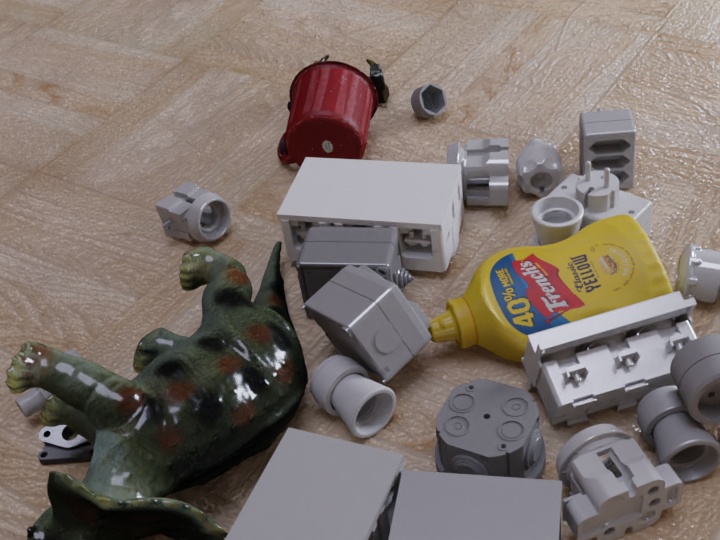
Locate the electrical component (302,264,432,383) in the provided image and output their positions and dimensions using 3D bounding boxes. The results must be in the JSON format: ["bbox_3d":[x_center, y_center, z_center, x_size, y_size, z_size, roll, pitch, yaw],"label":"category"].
[{"bbox_3d":[0.005,0.037,0.860,0.061,0.061,0.096,-42,28,-14],"label":"electrical component"}]

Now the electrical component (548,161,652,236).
[{"bbox_3d":[0.209,-0.062,0.945,0.083,0.075,0.047,25,51,34],"label":"electrical component"}]

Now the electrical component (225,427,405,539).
[{"bbox_3d":[-0.034,0.188,0.713,0.089,0.061,0.150,10,44,21],"label":"electrical component"}]

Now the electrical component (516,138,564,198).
[{"bbox_3d":[0.170,-0.102,1.025,0.043,0.043,0.062,-4,39,6],"label":"electrical component"}]

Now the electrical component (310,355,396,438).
[{"bbox_3d":[-0.006,0.096,0.828,0.045,0.045,0.055,-32,45,-24],"label":"electrical component"}]

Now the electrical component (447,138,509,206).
[{"bbox_3d":[0.112,-0.092,1.015,0.057,0.058,0.078,0,40,8],"label":"electrical component"}]

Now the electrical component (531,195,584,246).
[{"bbox_3d":[0.171,-0.030,0.932,0.045,0.055,0.045,-6,40,5],"label":"electrical component"}]

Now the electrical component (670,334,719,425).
[{"bbox_3d":[0.283,0.073,0.762,0.138,0.052,0.073,11,35,-16],"label":"electrical component"}]

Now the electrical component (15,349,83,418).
[{"bbox_3d":[-0.250,0.096,0.879,0.062,0.043,0.043,-34,46,-24],"label":"electrical component"}]

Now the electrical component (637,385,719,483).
[{"bbox_3d":[0.225,0.115,0.760,0.045,0.045,0.055,-11,40,-2],"label":"electrical component"}]

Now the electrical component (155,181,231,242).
[{"bbox_3d":[-0.158,-0.054,1.034,0.055,0.048,0.066,17,47,39],"label":"electrical component"}]

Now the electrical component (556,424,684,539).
[{"bbox_3d":[0.169,0.142,0.730,0.078,0.058,0.057,-18,44,-10],"label":"electrical component"}]

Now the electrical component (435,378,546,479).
[{"bbox_3d":[0.093,0.122,0.774,0.080,0.051,0.080,-6,40,5],"label":"electrical component"}]

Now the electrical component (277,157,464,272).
[{"bbox_3d":[0.013,-0.049,0.981,0.150,0.061,0.089,4,42,16],"label":"electrical component"}]

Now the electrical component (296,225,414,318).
[{"bbox_3d":[0.000,0.000,0.926,0.096,0.061,0.061,1,41,12],"label":"electrical component"}]

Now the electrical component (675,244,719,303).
[{"bbox_3d":[0.290,0.006,0.876,0.062,0.048,0.048,10,44,12],"label":"electrical component"}]

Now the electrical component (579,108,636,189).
[{"bbox_3d":[0.232,-0.124,1.021,0.047,0.065,0.076,-4,41,7],"label":"electrical component"}]

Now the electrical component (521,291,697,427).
[{"bbox_3d":[0.191,0.068,0.805,0.121,0.078,0.063,-16,62,-7],"label":"electrical component"}]

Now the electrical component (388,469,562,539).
[{"bbox_3d":[0.066,0.218,0.659,0.105,0.060,0.186,2,42,13],"label":"electrical component"}]
